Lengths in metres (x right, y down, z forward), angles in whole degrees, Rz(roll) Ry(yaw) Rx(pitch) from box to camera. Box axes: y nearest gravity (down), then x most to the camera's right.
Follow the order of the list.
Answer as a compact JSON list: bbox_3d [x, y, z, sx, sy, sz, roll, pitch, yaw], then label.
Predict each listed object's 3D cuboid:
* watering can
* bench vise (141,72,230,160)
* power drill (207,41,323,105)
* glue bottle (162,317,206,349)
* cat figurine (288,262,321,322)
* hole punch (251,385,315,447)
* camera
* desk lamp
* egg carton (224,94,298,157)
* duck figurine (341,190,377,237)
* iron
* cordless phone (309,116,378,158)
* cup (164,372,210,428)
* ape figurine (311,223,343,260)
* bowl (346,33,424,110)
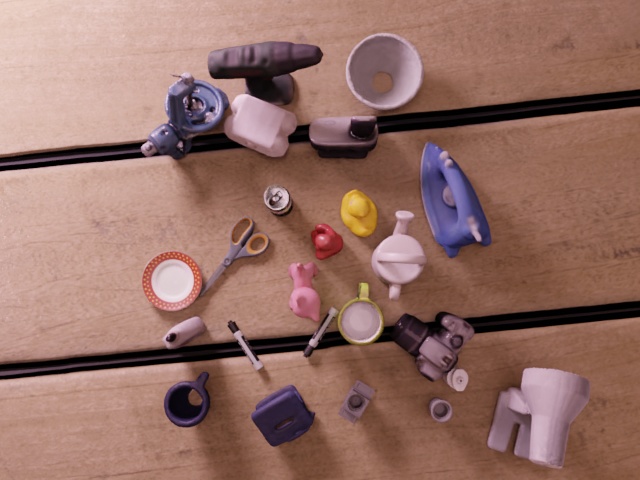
[{"bbox_3d":[0.158,0.031,1.149,0.101,0.194,0.173,-15,85,0],"label":"watering can"},{"bbox_3d":[-0.277,-0.248,1.166,0.121,0.220,0.207,29,86,4],"label":"bench vise"},{"bbox_3d":[-0.106,-0.346,1.178,0.229,0.208,0.076,-1,85,1],"label":"power drill"},{"bbox_3d":[-0.282,0.192,1.153,0.078,0.173,0.037,-39,85,-2],"label":"glue bottle"},{"bbox_3d":[-0.033,0.107,1.184,0.067,0.118,0.128,-7,85,1],"label":"cat figurine"},{"bbox_3d":[-0.073,0.365,1.176,0.108,0.091,0.101,-31,85,-2],"label":"hole punch"},{"bbox_3d":[0.225,0.201,1.181,0.137,0.101,0.143,36,87,4],"label":"camera"},{"bbox_3d":[0.425,0.343,1.109,0.118,0.213,0.203,15,86,3],"label":"desk lamp"},{"bbox_3d":[-0.129,-0.246,1.239,0.150,0.069,0.107,22,86,3],"label":"egg carton"},{"bbox_3d":[0.084,-0.060,1.212,0.077,0.086,0.104,-19,85,-1],"label":"duck figurine"},{"bbox_3d":[0.275,-0.099,1.185,0.118,0.141,0.258,-20,85,-1],"label":"iron"},{"bbox_3d":[0.050,-0.231,1.177,0.147,0.185,0.094,-3,85,1],"label":"cordless phone"},{"bbox_3d":[-0.258,0.319,1.181,0.091,0.095,0.118,31,86,3],"label":"cup"},{"bbox_3d":[0.011,0.004,1.205,0.076,0.092,0.078,18,86,3],"label":"ape figurine"},{"bbox_3d":[0.138,-0.354,1.241,0.167,0.075,0.167,0,85,1],"label":"bowl"}]
